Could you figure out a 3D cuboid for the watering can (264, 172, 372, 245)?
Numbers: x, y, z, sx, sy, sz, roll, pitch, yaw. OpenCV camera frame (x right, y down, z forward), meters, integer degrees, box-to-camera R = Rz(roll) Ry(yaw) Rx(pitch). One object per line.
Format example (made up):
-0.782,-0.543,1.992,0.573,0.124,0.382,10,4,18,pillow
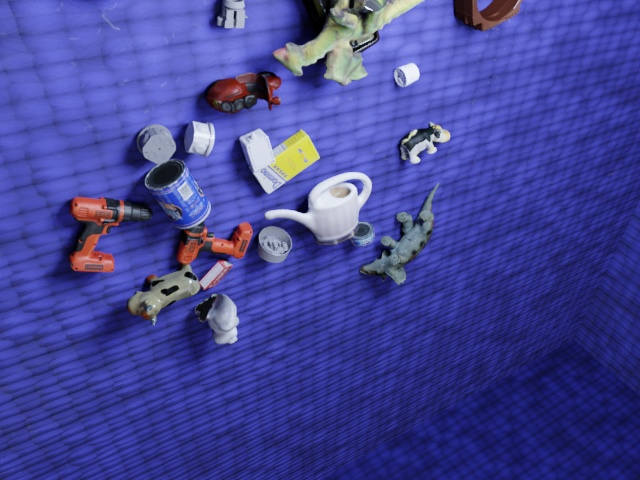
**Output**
0.005,-0.076,1.513,0.350,0.219,0.106,-25,45,-18,watering can

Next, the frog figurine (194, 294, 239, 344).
-0.284,0.240,1.527,0.137,0.125,0.157,-1,-43,50,frog figurine

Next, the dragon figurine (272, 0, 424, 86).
0.089,-0.467,1.186,0.413,0.124,0.237,-16,-29,-22,dragon figurine
